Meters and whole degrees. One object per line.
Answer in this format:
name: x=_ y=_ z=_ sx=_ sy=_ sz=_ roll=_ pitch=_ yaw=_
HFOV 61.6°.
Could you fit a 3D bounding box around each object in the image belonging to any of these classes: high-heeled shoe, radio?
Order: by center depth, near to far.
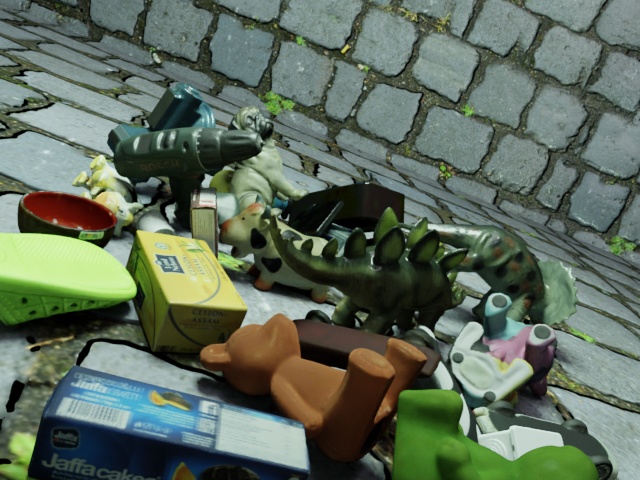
high-heeled shoe: x=0.159 y=0.189 z=0.669 sx=0.145 sy=0.086 sz=0.249 roll=31 pitch=23 yaw=12
radio: x=0.053 y=-0.056 z=1.081 sx=0.131 sy=0.073 sz=0.230 roll=12 pitch=-10 yaw=-40

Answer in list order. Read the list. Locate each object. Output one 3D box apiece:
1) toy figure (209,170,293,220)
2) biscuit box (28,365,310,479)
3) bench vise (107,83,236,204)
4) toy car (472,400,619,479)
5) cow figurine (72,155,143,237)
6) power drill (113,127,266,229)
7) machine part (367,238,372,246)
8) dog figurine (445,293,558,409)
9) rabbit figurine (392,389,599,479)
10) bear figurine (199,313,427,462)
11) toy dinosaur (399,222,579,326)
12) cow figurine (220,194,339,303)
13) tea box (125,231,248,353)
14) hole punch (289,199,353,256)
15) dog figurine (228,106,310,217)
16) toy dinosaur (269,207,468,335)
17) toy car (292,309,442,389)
toy figure: x=-0.139 y=-0.089 z=1.075 sx=0.180 sy=0.089 sz=0.082 roll=5 pitch=10 yaw=-36
biscuit box: x=-0.112 y=0.163 z=0.423 sx=0.203 sy=0.062 sz=0.059 roll=18 pitch=19 yaw=-14
bench vise: x=-0.253 y=-0.164 z=0.987 sx=0.129 sy=0.223 sz=0.240 roll=34 pitch=8 yaw=34
toy car: x=0.276 y=0.254 z=0.662 sx=0.202 sy=0.056 sz=0.074 roll=17 pitch=25 yaw=-15
cow figurine: x=-0.309 y=-0.055 z=0.804 sx=0.098 sy=0.068 sz=0.168 roll=42 pitch=4 yaw=-38
power drill: x=-0.183 y=-0.093 z=0.834 sx=0.232 sy=0.086 sz=0.207 roll=1 pitch=-23 yaw=6
machine part: x=0.139 y=0.058 z=1.058 sx=0.179 sy=0.056 sz=0.179 roll=22 pitch=17 yaw=-7
dog figurine: x=0.278 y=0.189 z=0.792 sx=0.109 sy=0.191 sz=0.219 roll=33 pitch=-14 yaw=37
rabbit figurine: x=0.148 y=0.211 z=0.455 sx=0.170 sy=0.121 sz=0.159 roll=1 pitch=45 yaw=15
bear figurine: x=-0.014 y=0.124 z=0.542 sx=0.196 sy=0.132 sz=0.120 roll=33 pitch=14 yaw=30
toy dinosaur: x=0.337 y=0.051 z=1.020 sx=0.404 sy=0.192 sz=0.131 roll=45 pitch=2 yaw=-16
cow figurine: x=-0.060 y=0.012 z=0.824 sx=0.195 sy=0.127 sz=0.086 roll=18 pitch=15 yaw=-24
tea box: x=-0.167 y=0.059 z=0.648 sx=0.098 sy=0.068 sz=0.170 roll=10 pitch=23 yaw=-37
hole punch: x=-0.002 y=-0.003 z=0.960 sx=0.116 sy=0.142 sz=0.092 roll=-7 pitch=-53 yaw=44
dog figurine: x=-0.135 y=-0.125 z=0.971 sx=0.121 sy=0.172 sz=0.190 roll=-9 pitch=-63 yaw=57
toy dinosaur: x=0.093 y=0.057 z=0.772 sx=0.471 sy=0.198 sz=0.105 roll=8 pitch=20 yaw=-45
toy car: x=0.039 y=0.133 z=0.630 sx=0.202 sy=0.053 sz=0.089 roll=8 pitch=23 yaw=28
